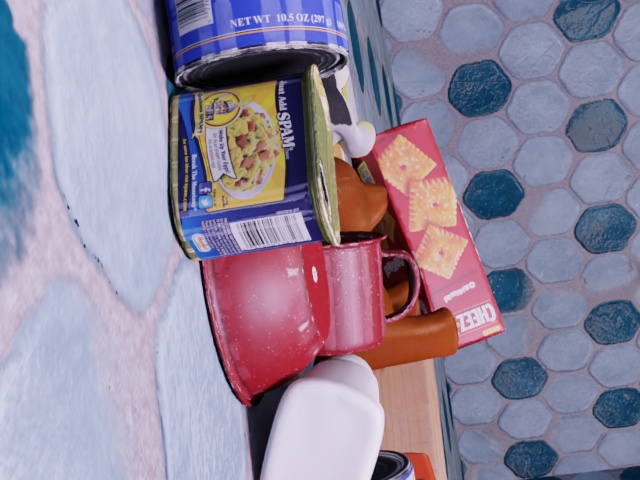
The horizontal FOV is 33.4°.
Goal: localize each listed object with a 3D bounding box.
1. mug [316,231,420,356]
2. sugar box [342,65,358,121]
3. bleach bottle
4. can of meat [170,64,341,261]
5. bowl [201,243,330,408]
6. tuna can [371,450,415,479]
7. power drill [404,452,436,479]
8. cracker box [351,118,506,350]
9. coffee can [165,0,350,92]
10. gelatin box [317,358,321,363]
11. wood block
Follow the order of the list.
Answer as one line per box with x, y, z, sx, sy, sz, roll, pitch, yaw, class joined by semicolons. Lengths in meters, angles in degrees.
0.018;0.038;0.797;0.093;0.117;0.081;-158;-117;-77;mug
0.023;-0.121;1.233;0.093;0.048;0.176;-87;170;-53;sugar box
0.011;0.125;0.773;0.250;0.068;0.102;-42;148;-82;bleach bottle
-0.036;-0.041;0.595;0.057;0.084;0.102;68;16;-59;can of meat
-0.029;0.024;0.684;0.162;0.055;0.162;-8;90;-81;bowl
0.031;0.191;0.813;0.086;0.086;0.034;-52;132;-79;tuna can
0.085;0.285;0.967;0.184;0.057;0.187;-101;-179;-57;power drill
0.090;0.002;1.058;0.164;0.072;0.214;157;-87;-78;cracker box
-0.042;-0.165;0.617;0.102;0.103;0.140;17;65;-81;coffee can
0.020;0.145;0.974;0.073;0.030;0.089;-68;148;-74;gelatin box
0.082;0.197;1.137;0.090;0.091;0.206;69;15;-55;wood block
